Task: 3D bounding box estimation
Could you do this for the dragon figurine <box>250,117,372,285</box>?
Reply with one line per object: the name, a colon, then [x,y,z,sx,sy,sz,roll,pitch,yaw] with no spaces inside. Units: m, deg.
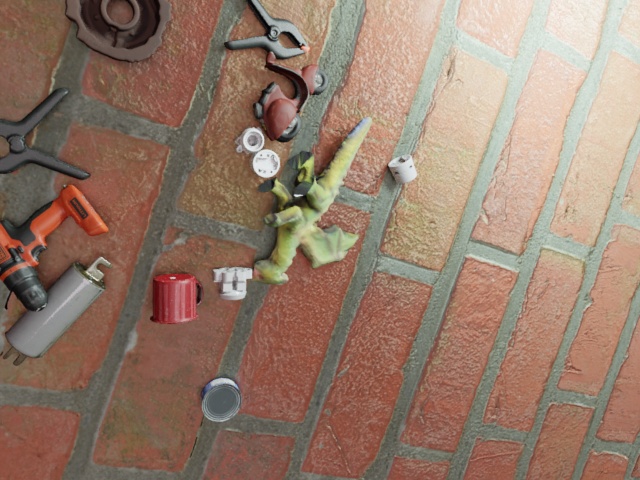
dragon figurine: [0.003,-0.056,1.110,0.413,0.124,0.238,-39,128,-10]
